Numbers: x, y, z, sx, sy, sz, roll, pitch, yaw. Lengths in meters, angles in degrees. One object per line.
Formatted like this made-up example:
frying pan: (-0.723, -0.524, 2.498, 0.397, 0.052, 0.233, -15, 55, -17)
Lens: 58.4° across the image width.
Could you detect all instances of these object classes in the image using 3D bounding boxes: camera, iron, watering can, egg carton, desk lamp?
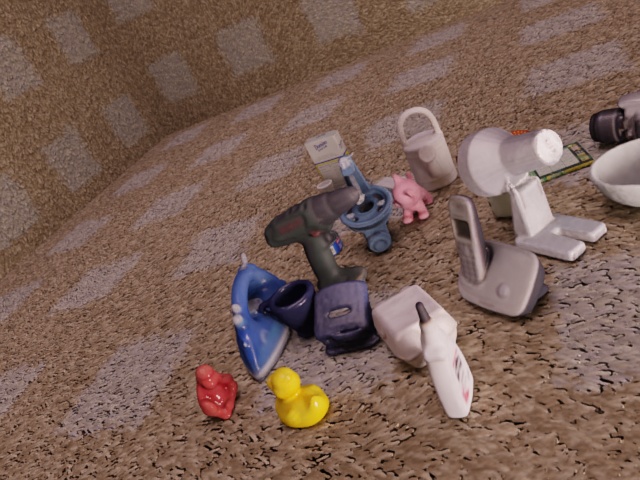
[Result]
camera: (0.620, -0.249, 1.143, 0.136, 0.101, 0.143, 2, 38, 46)
iron: (-0.131, 0.136, 1.103, 0.118, 0.142, 0.258, -22, 26, 11)
watering can: (0.248, -0.218, 1.339, 0.101, 0.194, 0.172, -31, 25, -6)
egg carton: (0.147, 0.135, 0.917, 0.107, 0.069, 0.150, -30, 25, -6)
desk lamp: (0.353, -0.093, 0.976, 0.118, 0.214, 0.202, -37, 27, -20)

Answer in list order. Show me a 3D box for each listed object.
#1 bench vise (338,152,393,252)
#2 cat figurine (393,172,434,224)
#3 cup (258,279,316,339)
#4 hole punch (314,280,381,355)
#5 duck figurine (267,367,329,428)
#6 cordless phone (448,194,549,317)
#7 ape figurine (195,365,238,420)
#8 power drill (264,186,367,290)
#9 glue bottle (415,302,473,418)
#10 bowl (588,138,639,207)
bench vise: (0.078, -0.098, 1.248, 0.121, 0.220, 0.207, -31, 25, -7)
cat figurine: (0.197, -0.104, 1.264, 0.067, 0.118, 0.128, -14, 28, 25)
cup: (-0.049, 0.139, 1.071, 0.117, 0.095, 0.091, -18, 27, 19)
hole punch: (0.044, 0.134, 0.995, 0.108, 0.091, 0.101, -17, 27, 21)
duck figurine: (-0.041, 0.237, 0.890, 0.104, 0.086, 0.078, 2, 38, 46)
cordless phone: (0.263, 0.019, 0.886, 0.094, 0.185, 0.147, -38, 27, -21)
ape figurine: (-0.185, 0.255, 0.990, 0.078, 0.092, 0.075, -40, 28, -25)
power drill: (0.010, 0.004, 1.135, 0.229, 0.209, 0.076, -12, 29, 29)
glue bottle: (0.158, 0.150, 0.755, 0.037, 0.173, 0.078, -14, 28, 25)
bowl: (0.551, -0.105, 0.969, 0.167, 0.075, 0.167, -22, 26, 12)
